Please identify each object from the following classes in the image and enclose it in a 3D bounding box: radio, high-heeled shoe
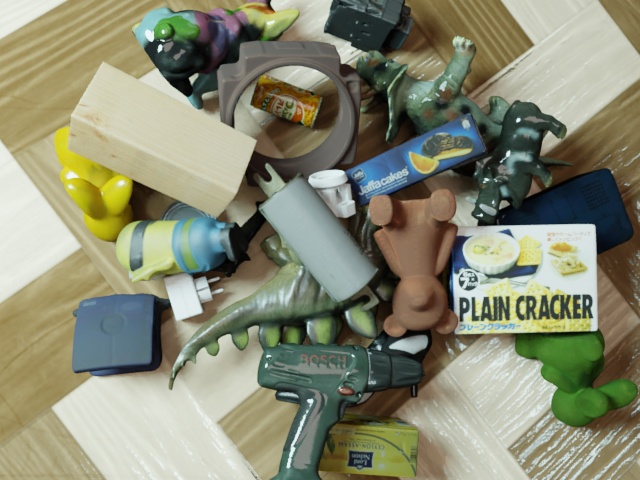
[{"bbox_3d":[0.396,-0.020,0.901,0.230,0.073,0.131,-23,88,-10],"label":"radio"},{"bbox_3d":[0.055,0.174,0.818,0.249,0.086,0.145,0,78,-13],"label":"high-heeled shoe"}]

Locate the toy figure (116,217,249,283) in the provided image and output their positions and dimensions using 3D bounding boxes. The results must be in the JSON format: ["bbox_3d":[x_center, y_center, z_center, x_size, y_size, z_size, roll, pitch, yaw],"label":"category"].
[{"bbox_3d":[-0.195,0.007,0.750,0.180,0.082,0.089,-12,82,16],"label":"toy figure"}]

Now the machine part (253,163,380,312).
[{"bbox_3d":[-0.001,-0.002,0.724,0.079,0.079,0.243,-40,96,-12],"label":"machine part"}]

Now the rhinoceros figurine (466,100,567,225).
[{"bbox_3d":[0.290,-0.113,0.814,0.112,0.073,0.190,12,109,-15],"label":"rhinoceros figurine"}]

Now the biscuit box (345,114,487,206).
[{"bbox_3d":[0.142,-0.115,0.802,0.203,0.059,0.062,-23,88,22],"label":"biscuit box"}]

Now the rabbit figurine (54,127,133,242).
[{"bbox_3d":[-0.303,-0.079,0.765,0.122,0.162,0.173,-9,102,-22],"label":"rabbit figurine"}]

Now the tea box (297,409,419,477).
[{"bbox_3d":[0.049,0.297,0.791,0.170,0.098,0.068,6,82,-7],"label":"tea box"}]

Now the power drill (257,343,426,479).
[{"bbox_3d":[0.022,0.238,0.708,0.232,0.086,0.207,14,75,-7],"label":"power drill"}]

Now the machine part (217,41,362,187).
[{"bbox_3d":[-0.045,-0.181,0.788,0.201,0.087,0.201,-3,124,-10],"label":"machine part"}]

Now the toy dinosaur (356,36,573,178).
[{"bbox_3d":[0.233,-0.179,0.876,0.404,0.131,0.192,38,96,-11],"label":"toy dinosaur"}]

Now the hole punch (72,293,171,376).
[{"bbox_3d":[-0.286,0.133,0.762,0.142,0.092,0.115,-5,80,-7],"label":"hole punch"}]

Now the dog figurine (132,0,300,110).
[{"bbox_3d":[-0.142,-0.311,0.798,0.219,0.191,0.108,-37,78,3],"label":"dog figurine"}]

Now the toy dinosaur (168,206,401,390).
[{"bbox_3d":[-0.013,0.074,0.803,0.471,0.105,0.198,-18,87,-12],"label":"toy dinosaur"}]

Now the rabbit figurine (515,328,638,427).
[{"bbox_3d":[0.411,0.217,0.847,0.121,0.159,0.170,-15,101,-21],"label":"rabbit figurine"}]

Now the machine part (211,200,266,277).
[{"bbox_3d":[-0.114,-0.004,0.809,0.039,0.084,0.139,48,66,-25],"label":"machine part"}]

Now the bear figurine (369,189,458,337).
[{"bbox_3d":[0.133,0.039,0.749,0.120,0.132,0.195,-1,83,12],"label":"bear figurine"}]

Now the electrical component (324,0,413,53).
[{"bbox_3d":[0.080,-0.357,0.867,0.134,0.115,0.058,19,83,-5],"label":"electrical component"}]
